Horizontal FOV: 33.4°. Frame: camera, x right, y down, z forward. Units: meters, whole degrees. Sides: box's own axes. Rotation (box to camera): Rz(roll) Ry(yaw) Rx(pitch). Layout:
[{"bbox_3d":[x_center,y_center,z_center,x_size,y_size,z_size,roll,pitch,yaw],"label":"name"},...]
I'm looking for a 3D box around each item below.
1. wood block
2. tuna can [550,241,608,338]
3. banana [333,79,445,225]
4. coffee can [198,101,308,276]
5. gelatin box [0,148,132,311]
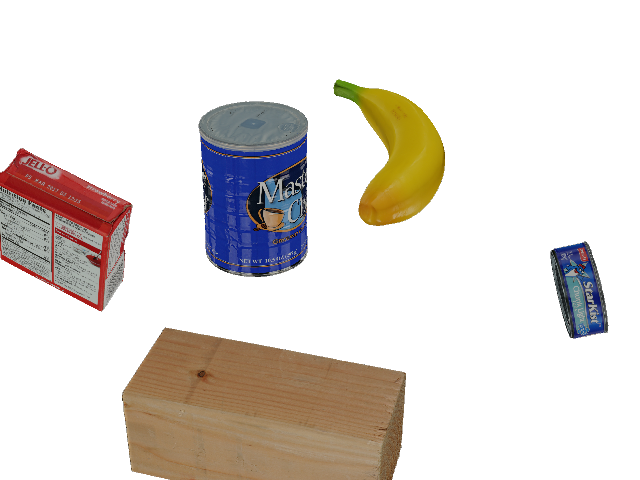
[{"bbox_3d":[-0.042,0.146,0.856,0.206,0.090,0.090,10,35,13],"label":"wood block"},{"bbox_3d":[0.236,0.046,0.978,0.034,0.086,0.086,-12,-2,8],"label":"tuna can"},{"bbox_3d":[0.050,-0.058,0.717,0.069,0.037,0.198,-1,29,-4],"label":"banana"},{"bbox_3d":[-0.063,-0.051,1.034,0.103,0.140,0.103,0,30,0],"label":"coffee can"},{"bbox_3d":[-0.152,-0.005,0.630,0.073,0.030,0.089,26,-36,4],"label":"gelatin box"}]
